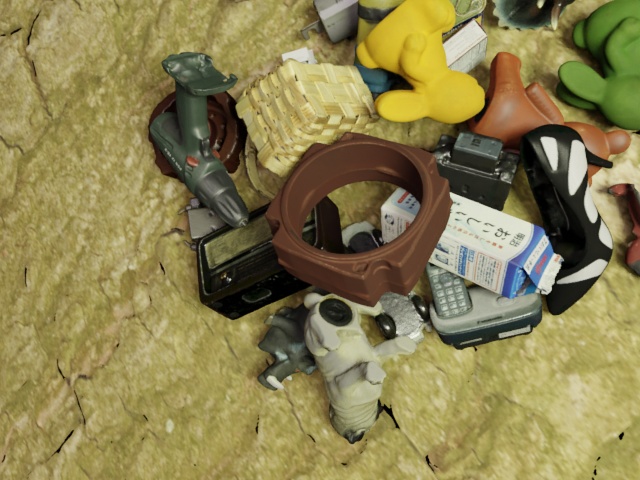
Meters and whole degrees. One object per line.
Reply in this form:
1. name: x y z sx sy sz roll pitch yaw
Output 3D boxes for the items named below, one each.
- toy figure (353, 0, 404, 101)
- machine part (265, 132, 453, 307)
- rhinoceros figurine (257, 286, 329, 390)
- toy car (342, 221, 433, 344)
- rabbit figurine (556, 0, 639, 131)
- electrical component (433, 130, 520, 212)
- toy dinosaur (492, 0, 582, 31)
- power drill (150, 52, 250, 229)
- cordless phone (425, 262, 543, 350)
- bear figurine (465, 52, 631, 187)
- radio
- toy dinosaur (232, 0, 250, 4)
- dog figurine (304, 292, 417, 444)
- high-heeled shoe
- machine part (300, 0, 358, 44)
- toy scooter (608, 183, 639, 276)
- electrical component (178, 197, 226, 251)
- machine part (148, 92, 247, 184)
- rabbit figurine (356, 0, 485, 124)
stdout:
1. toy figure: 0.091 -0.297 0.799 0.082 0.089 0.180 9 118 5
2. machine part: 0.049 -0.034 0.681 0.202 0.087 0.201 22 65 25
3. rhinoceros figurine: -0.027 0.146 0.824 0.112 0.073 0.190 45 94 6
4. toy car: 0.094 0.065 0.800 0.073 0.056 0.202 -27 77 -6
5. rabbit figurine: 0.403 -0.228 0.718 0.159 0.121 0.170 -3 79 22
6. electrical component: 0.209 -0.089 0.746 0.115 0.134 0.058 17 59 17
7. toy dinosaur: 0.254 -0.452 0.797 0.405 0.131 0.192 42 95 22
8. power drill: -0.168 -0.152 0.790 0.086 0.207 0.232 -30 59 -29
9. cordless phone: 0.220 0.053 0.763 0.147 0.088 0.184 -17 63 13
10. bear figurine: 0.311 -0.158 0.751 0.196 0.120 0.132 18 43 -7
11. radio: -0.078 0.022 0.812 0.230 0.073 0.131 -26 51 21
12. toy dinosaur: 0.014 -0.566 0.883 0.471 0.105 0.199 -43 71 2
13. dog figurine: 0.025 0.180 0.759 0.172 0.121 0.190 50 138 28
14. high-heeled shoe: 0.298 -0.020 0.696 0.145 0.086 0.248 7 101 -18
15. machine part: 0.079 -0.384 0.852 0.243 0.079 0.079 -23 78 11
16. toy scooter: 0.465 -0.044 0.703 0.184 0.075 0.135 -38 74 13
17. electrical component: -0.196 -0.028 0.906 0.078 0.045 0.102 -14 81 -15
18. machine part: -0.208 -0.180 0.920 0.180 0.056 0.179 -2 82 17
19. rabbit figurine: 0.139 -0.220 0.709 0.162 0.122 0.173 -41 99 10
